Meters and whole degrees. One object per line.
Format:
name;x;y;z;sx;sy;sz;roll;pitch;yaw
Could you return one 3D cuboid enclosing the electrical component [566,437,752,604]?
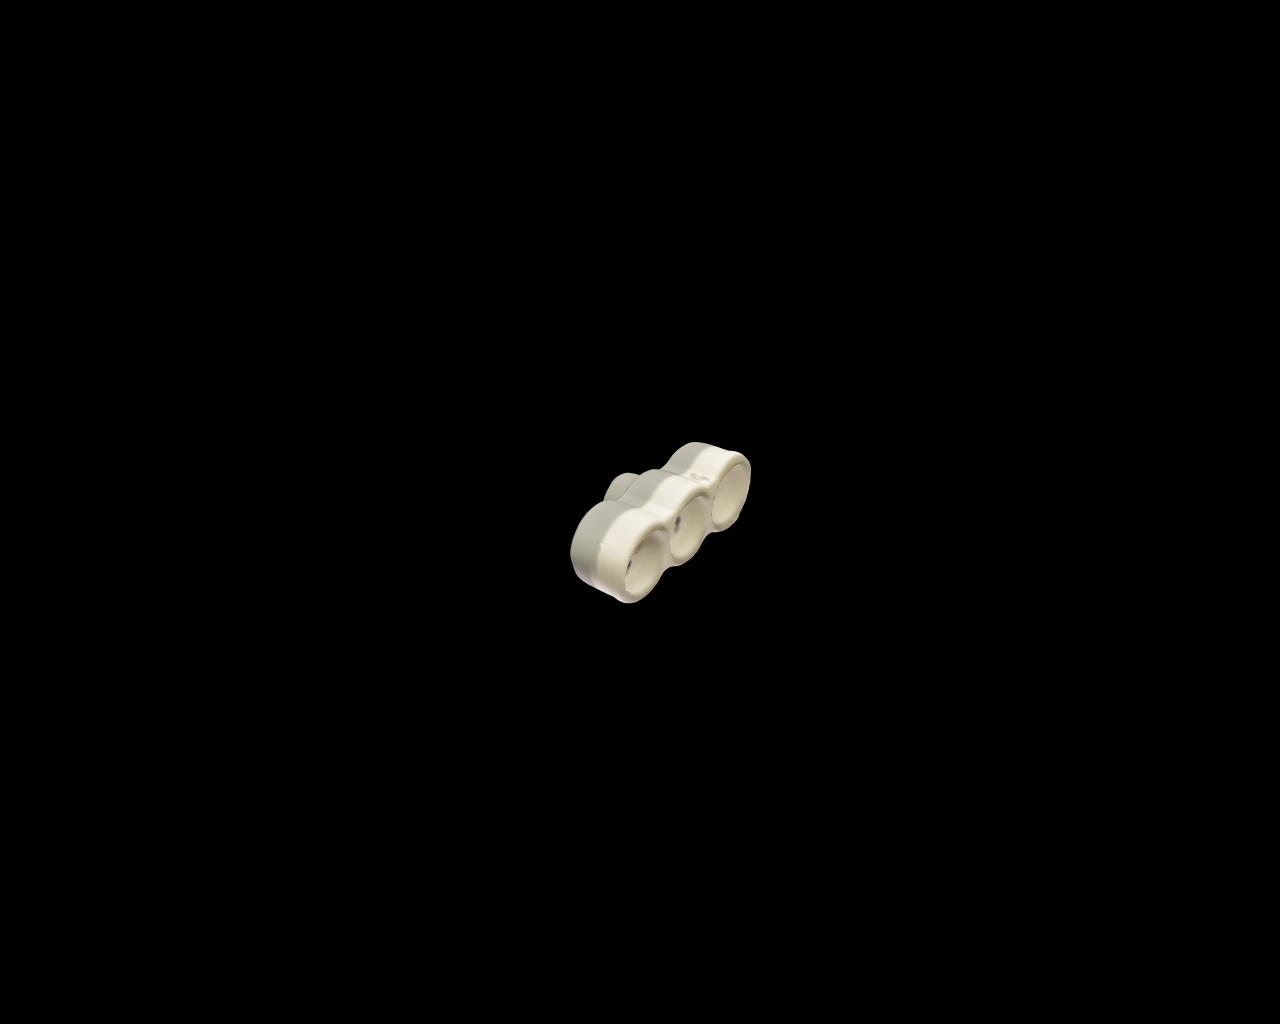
electrical component;0.001;-0.003;0.650;0.074;0.052;0.138;22;40;30
